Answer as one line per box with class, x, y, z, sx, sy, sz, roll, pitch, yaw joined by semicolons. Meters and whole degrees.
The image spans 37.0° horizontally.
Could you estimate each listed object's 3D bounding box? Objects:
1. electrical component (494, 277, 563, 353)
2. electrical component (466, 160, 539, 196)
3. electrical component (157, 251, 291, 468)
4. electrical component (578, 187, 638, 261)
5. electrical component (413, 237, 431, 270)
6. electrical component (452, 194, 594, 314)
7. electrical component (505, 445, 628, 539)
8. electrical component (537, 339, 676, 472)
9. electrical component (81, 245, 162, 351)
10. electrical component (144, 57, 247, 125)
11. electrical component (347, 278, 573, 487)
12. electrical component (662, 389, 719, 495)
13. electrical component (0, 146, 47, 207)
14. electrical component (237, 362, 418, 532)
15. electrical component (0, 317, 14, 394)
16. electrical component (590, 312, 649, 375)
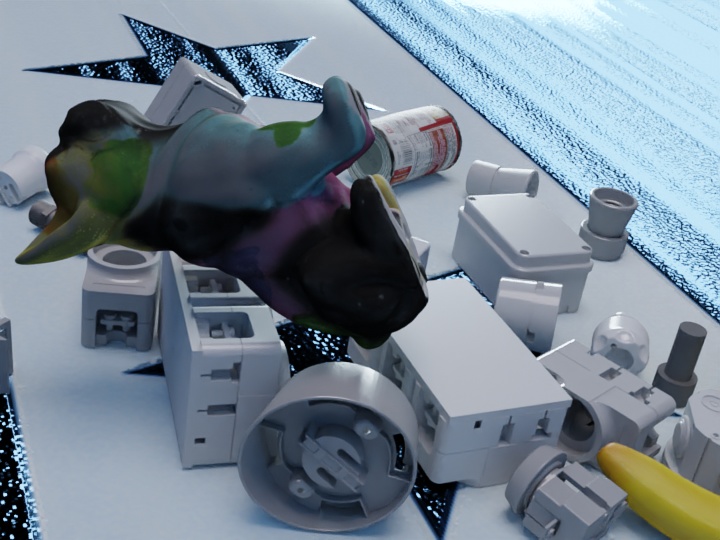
electrical component;0.127;0.034;0.827;0.047;0.055;0.055;11;29;9
electrical component;0.136;-0.083;1.048;0.065;0.044;0.044;18;30;24
electrical component;-0.092;0.045;0.705;0.062;0.089;0.150;0;31;-17
electrical component;0.226;-0.042;0.986;0.045;0.055;0.045;7;30;-4
electrical component;0.000;0.000;0.853;0.100;0.048;0.100;21;31;19
electrical component;0.136;-0.015;0.911;0.078;0.057;0.113;-4;32;-23
electrical component;0.122;0.139;0.650;0.055;0.048;0.066;38;40;28
electrical component;0.157;0.095;0.731;0.056;0.050;0.089;-20;41;-42
electrical component;-0.172;0.009;0.780;0.050;0.055;0.089;5;30;-8
electrical component;-0.164;-0.143;1.019;0.062;0.096;0.061;26;16;-36
electrical component;0.061;0.073;0.730;0.089;0.061;0.150;-5;32;-24
electrical component;0.245;0.120;0.712;0.080;0.051;0.080;7;29;-4
electrical component;-0.290;-0.079;0.919;0.040;0.040;0.046;19;36;16
electrical component;-0.015;0.103;0.620;0.099;0.099;0.064;13;23;6
electrical component;-0.262;0.059;0.682;0.064;0.042;0.081;22;31;25
electrical component;0.199;0.054;0.823;0.043;0.043;0.062;14;29;9
